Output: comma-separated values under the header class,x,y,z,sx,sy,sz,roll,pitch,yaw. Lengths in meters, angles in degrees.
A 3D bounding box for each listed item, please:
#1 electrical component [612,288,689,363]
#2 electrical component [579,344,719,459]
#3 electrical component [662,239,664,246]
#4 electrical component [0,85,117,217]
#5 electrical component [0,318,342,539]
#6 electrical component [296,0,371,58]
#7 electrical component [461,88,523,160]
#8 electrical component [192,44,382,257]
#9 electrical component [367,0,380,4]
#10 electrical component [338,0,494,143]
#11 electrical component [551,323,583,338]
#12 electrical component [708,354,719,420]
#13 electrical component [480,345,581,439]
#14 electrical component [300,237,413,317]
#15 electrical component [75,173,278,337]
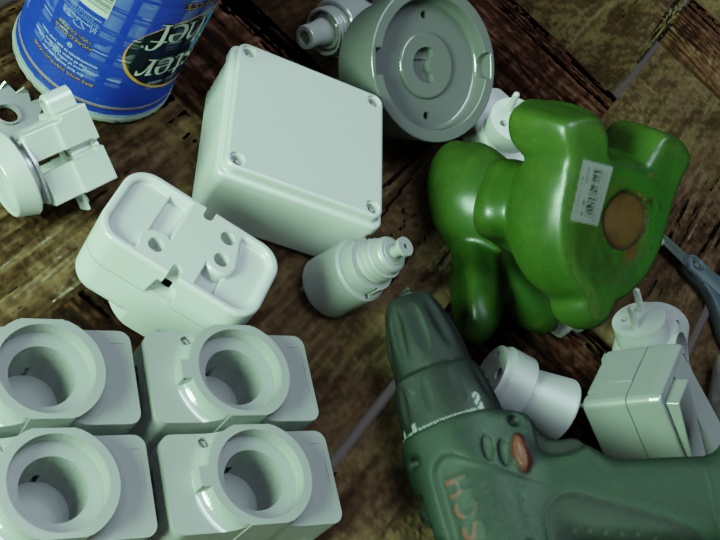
class,x,y,z,sx,sy,sz,roll,pitch,yaw
electrical component,0.198,0.049,0.747,0.077,0.044,0.079,-60,137,-43
electrical component,0.193,0.103,0.691,0.061,0.061,0.096,-49,119,-47
electrical component,0.175,-0.046,0.813,0.076,0.047,0.083,3,59,-30
electrical component,-0.172,-0.059,0.585,0.055,0.048,0.066,-31,112,-27
electrical component,-0.109,0.086,0.522,0.186,0.060,0.105,4,58,-32
electrical component,-0.019,-0.174,0.777,0.062,0.043,0.043,-29,78,-41
electrical component,0.107,-0.099,0.784,0.043,0.079,0.077,-20,71,-19
electrical component,-0.044,-0.073,0.679,0.109,0.056,0.108,18,51,-22
electrical component,0.039,-0.215,0.832,0.054,0.059,0.095,11,54,-27
electrical component,0.035,-0.143,0.763,0.108,0.060,0.108,-2,94,-35
electrical component,0.159,0.003,0.760,0.058,0.057,0.078,35,46,-8
electrical component,0.305,0.103,0.789,0.095,0.053,0.059,36,46,-7
electrical component,0.105,0.078,0.680,0.055,0.045,0.045,28,48,-14
electrical component,0.000,0.000,0.647,0.040,0.078,0.040,24,53,-37
electrical component,-0.102,0.000,0.587,0.095,0.059,0.053,33,47,-10
